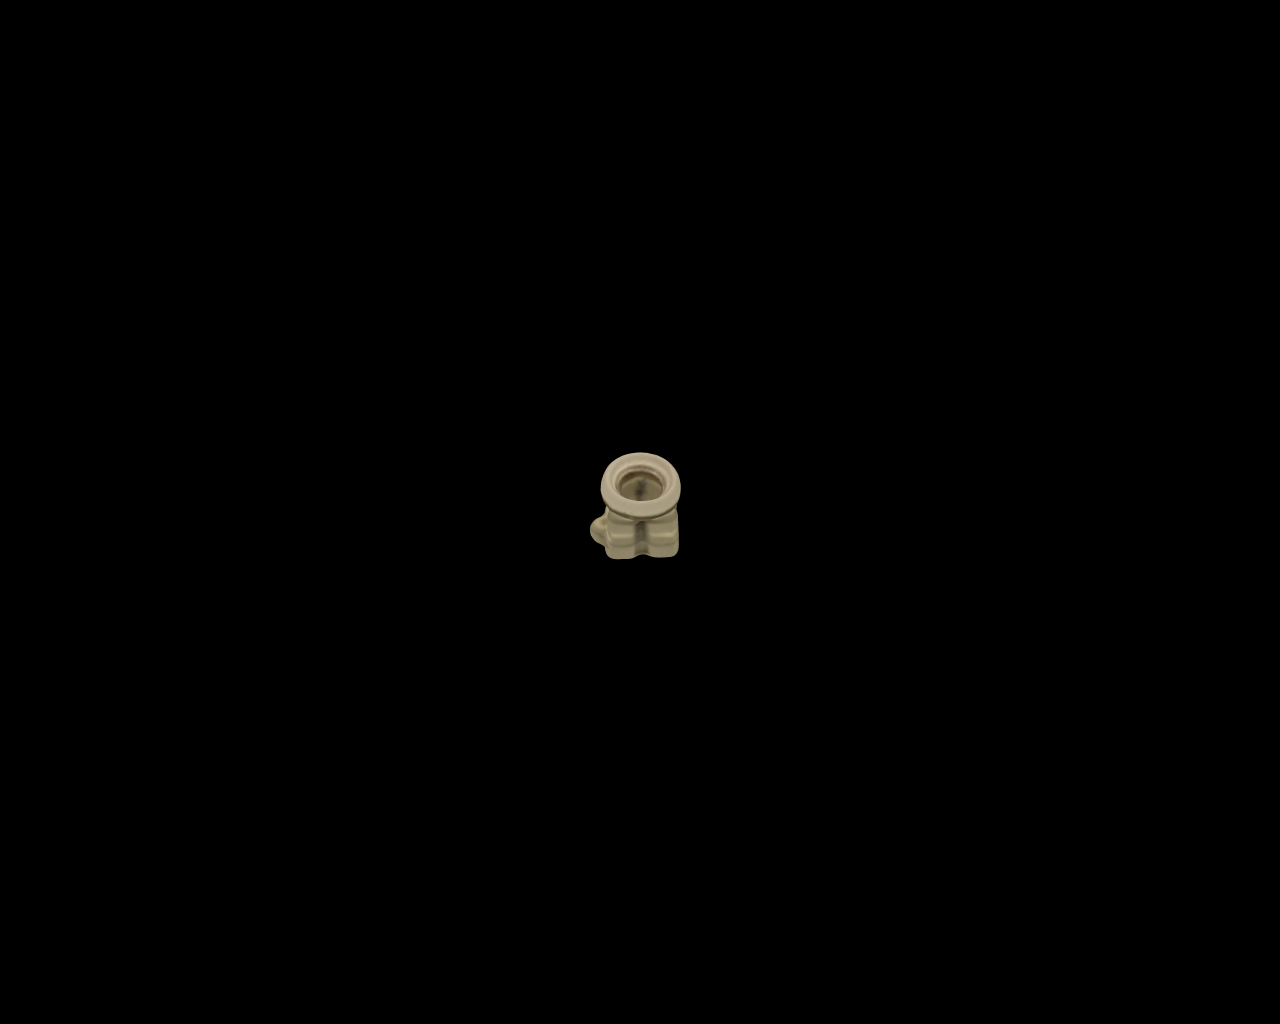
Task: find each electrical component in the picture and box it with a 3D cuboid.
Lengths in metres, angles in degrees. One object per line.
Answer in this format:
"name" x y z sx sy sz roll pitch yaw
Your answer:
"electrical component" 0.001 -0.003 0.650 0.066 0.048 0.055 -2 -40 -2
